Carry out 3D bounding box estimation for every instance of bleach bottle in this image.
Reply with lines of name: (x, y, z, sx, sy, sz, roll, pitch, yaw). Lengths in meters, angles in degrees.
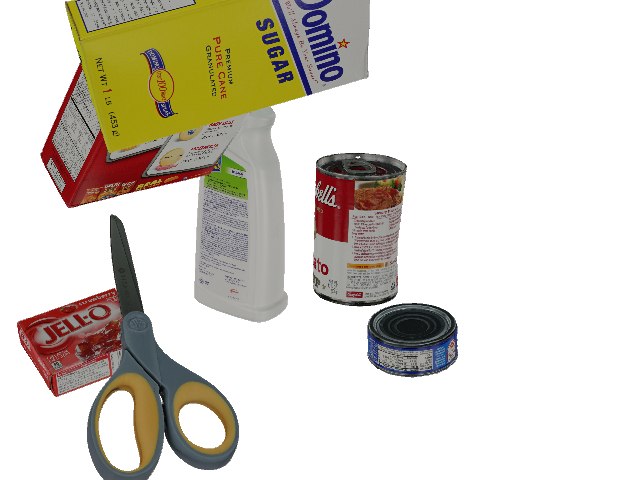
bleach bottle: (-0.078, -0.047, 1.105, 0.103, 0.251, 0.068, 16, 25, 25)

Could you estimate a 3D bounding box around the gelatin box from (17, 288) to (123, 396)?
gelatin box: (-0.193, 0.082, 0.874, 0.089, 0.030, 0.073, -19, 42, -28)

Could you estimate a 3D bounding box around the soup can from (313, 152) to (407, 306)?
soup can: (0.029, -0.009, 0.809, 0.068, 0.102, 0.068, 2, 19, -1)

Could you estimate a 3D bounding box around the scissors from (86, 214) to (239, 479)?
scissors: (-0.095, 0.064, 0.655, 0.096, 0.201, 0.016, 12, -46, -12)

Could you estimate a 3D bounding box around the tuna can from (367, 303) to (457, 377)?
tuna can: (0.087, 0.092, 1.006, 0.086, 0.034, 0.086, -3, 24, 1)

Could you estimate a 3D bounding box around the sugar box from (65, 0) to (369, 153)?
sugar box: (-0.057, -0.120, 0.651, 0.176, 0.048, 0.093, -16, -38, -10)

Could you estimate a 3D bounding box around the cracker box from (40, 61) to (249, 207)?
cracker box: (-0.133, -0.131, 0.928, 0.163, 0.072, 0.214, -17, -24, -41)
